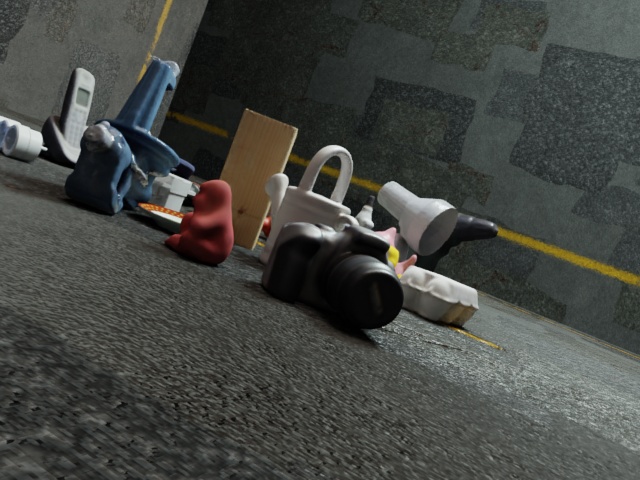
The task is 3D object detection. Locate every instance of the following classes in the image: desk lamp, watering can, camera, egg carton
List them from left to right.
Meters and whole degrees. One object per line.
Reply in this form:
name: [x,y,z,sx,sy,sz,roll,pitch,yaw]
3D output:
watering can: [-0.014,-0.046,0.822,0.172,0.194,0.101,22,3,15]
camera: [0.026,0.033,0.604,0.143,0.101,0.136,20,3,-16]
desk lamp: [0.168,-0.009,1.230,0.202,0.213,0.118,23,4,35]
egg carton: [0.194,0.094,0.953,0.107,0.069,0.151,24,4,38]

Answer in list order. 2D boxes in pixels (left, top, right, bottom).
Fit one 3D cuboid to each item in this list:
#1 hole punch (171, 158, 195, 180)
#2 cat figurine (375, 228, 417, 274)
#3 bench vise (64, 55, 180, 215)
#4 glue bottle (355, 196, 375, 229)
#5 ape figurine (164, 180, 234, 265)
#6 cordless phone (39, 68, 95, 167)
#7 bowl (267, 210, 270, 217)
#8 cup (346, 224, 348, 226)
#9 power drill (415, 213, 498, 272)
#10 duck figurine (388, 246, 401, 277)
hole punch: [-0.365,-0.159,1.359,0.109,0.091,0.100,20,4,-28]
cat figurine: [0.124,0.034,1.083,0.127,0.118,0.067,23,4,35]
bench vise: [-0.236,-0.142,0.757,0.122,0.220,0.207,20,3,-18]
glue bottle: [0.095,-0.024,1.368,0.037,0.173,0.077,18,4,-43]
ape figurine: [-0.127,-0.024,0.640,0.076,0.092,0.078,21,3,0]
cordless phone: [-0.460,-0.232,1.129,0.094,0.185,0.148,22,3,15]
bowl: [-0.107,-0.054,1.433,0.167,0.075,0.167,21,3,-1]
cup: [0.010,0.004,1.043,0.092,0.095,0.117,21,3,-8]
power drill: [0.277,0.030,1.320,0.228,0.208,0.076,24,4,41]
duck figurine: [0.108,0.051,0.973,0.105,0.086,0.077,19,4,-35]
